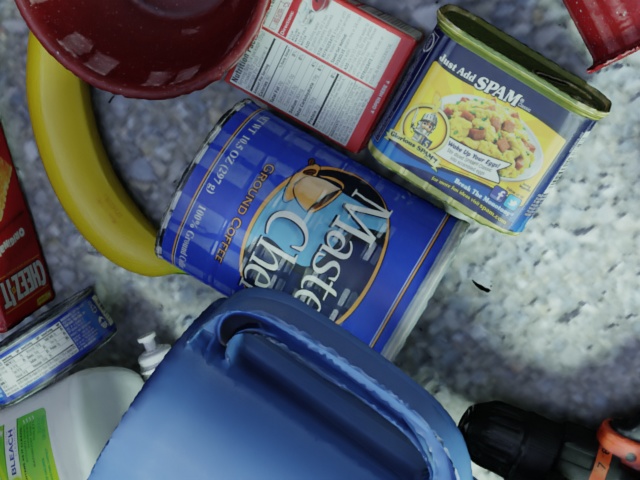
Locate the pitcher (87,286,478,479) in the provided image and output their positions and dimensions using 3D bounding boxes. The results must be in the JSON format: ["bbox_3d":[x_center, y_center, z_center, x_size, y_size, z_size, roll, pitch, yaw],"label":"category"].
[{"bbox_3d":[0.014,0.137,0.534,0.243,0.149,0.145,32,81,6],"label":"pitcher"}]

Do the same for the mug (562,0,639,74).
[{"bbox_3d":[0.162,-0.143,0.510,0.117,0.093,0.081,-28,93,-9],"label":"mug"}]

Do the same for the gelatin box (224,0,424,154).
[{"bbox_3d":[0.002,-0.101,0.592,0.089,0.030,0.073,30,113,6],"label":"gelatin box"}]

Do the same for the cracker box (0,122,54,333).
[{"bbox_3d":[-0.279,-0.041,0.666,0.164,0.072,0.214,-8,105,18],"label":"cracker box"}]

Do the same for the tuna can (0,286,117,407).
[{"bbox_3d":[-0.169,0.066,0.660,0.086,0.086,0.034,-30,98,21],"label":"tuna can"}]

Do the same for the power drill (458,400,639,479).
[{"bbox_3d":[0.187,0.081,0.581,0.184,0.057,0.188,22,114,5],"label":"power drill"}]

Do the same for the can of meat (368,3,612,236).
[{"bbox_3d":[0.087,-0.062,0.566,0.102,0.057,0.084,32,114,5],"label":"can of meat"}]

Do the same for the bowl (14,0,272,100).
[{"bbox_3d":[-0.091,-0.161,0.582,0.162,0.055,0.162,7,113,16],"label":"bowl"}]

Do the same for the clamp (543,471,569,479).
[{"bbox_3d":[0.143,0.224,0.632,0.210,0.036,0.165,46,139,-13],"label":"clamp"}]

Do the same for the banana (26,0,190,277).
[{"bbox_3d":[-0.135,-0.054,0.644,0.069,0.037,0.198,-26,100,2],"label":"banana"}]

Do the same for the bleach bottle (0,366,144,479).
[{"bbox_3d":[-0.204,0.166,0.690,0.251,0.067,0.102,-29,69,34],"label":"bleach bottle"}]

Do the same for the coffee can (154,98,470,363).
[{"bbox_3d":[-0.004,0.001,0.585,0.140,0.102,0.103,30,112,6],"label":"coffee can"}]
